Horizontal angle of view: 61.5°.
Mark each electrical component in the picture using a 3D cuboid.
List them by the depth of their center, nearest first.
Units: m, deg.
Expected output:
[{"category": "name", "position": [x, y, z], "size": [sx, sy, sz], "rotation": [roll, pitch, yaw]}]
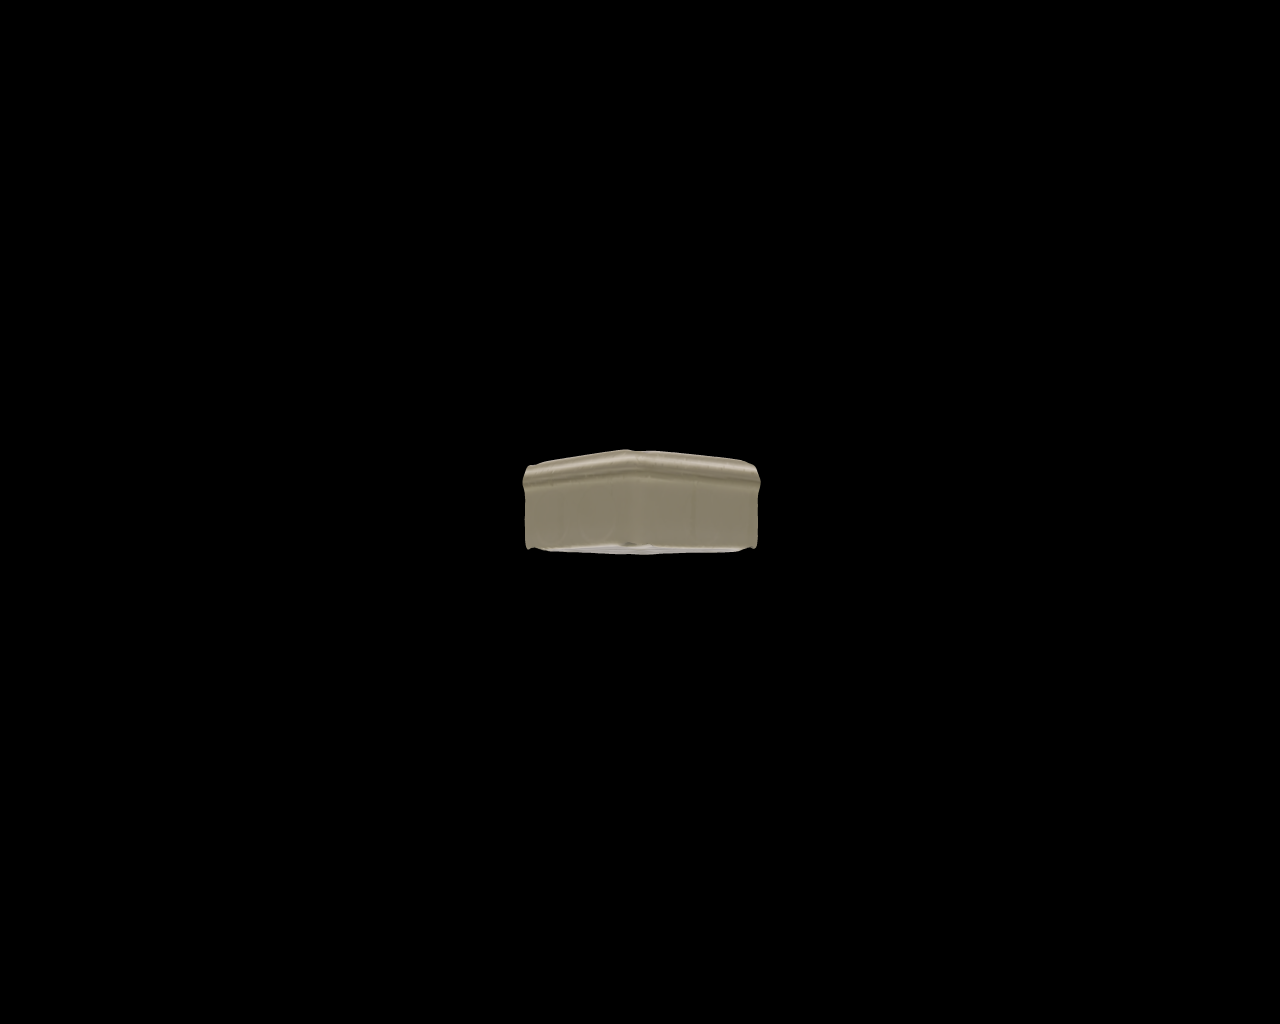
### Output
[{"category": "electrical component", "position": [0.001, -0.003, 0.650], "size": [0.109, 0.056, 0.108], "rotation": [4, -6, -43]}]
